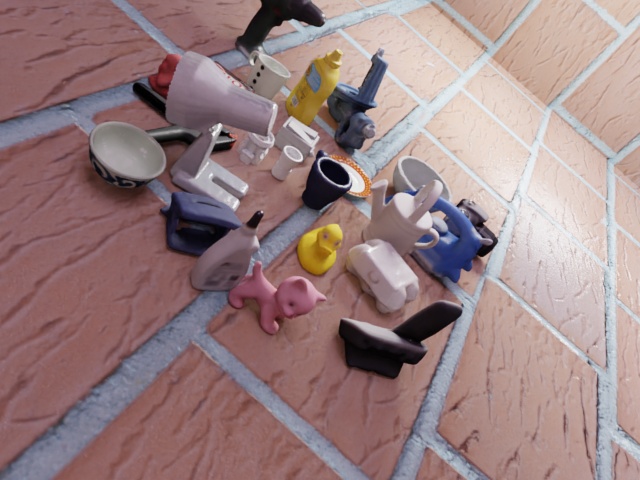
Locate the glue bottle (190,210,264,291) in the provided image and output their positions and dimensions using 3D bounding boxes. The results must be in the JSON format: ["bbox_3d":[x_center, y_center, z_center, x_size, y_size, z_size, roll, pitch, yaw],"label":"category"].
[{"bbox_3d":[-0.126,0.014,0.852,0.078,0.173,0.037,7,48,-37],"label":"glue bottle"}]

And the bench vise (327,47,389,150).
[{"bbox_3d":[0.115,-0.342,1.394,0.122,0.219,0.207,-7,57,-45],"label":"bench vise"}]

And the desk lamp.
[{"bbox_3d":[-0.178,-0.184,0.976,0.203,0.213,0.118,32,37,-12],"label":"desk lamp"}]

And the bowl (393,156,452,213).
[{"bbox_3d":[0.236,-0.122,1.400,0.168,0.074,0.167,24,39,-21],"label":"bowl"}]

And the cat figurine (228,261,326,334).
[{"bbox_3d":[-0.060,0.082,0.889,0.128,0.117,0.067,37,36,-5],"label":"cat figurine"}]

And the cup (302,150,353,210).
[{"bbox_3d":[0.001,-0.117,1.167,0.092,0.094,0.117,5,49,-38],"label":"cup"}]

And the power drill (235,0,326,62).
[{"bbox_3d":[-0.111,-0.531,1.396,0.229,0.208,0.076,47,37,8],"label":"power drill"}]

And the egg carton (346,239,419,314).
[{"bbox_3d":[0.120,0.068,1.105,0.107,0.069,0.150,-20,67,-50],"label":"egg carton"}]

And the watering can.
[{"bbox_3d":[0.174,-0.052,1.172,0.173,0.193,0.101,23,40,-23],"label":"watering can"}]

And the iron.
[{"bbox_3d":[0.256,-0.037,1.274,0.258,0.141,0.119,49,37,10],"label":"iron"}]

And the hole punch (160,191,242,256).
[{"bbox_3d":[-0.189,-0.038,0.918,0.109,0.091,0.101,13,44,-32],"label":"hole punch"}]

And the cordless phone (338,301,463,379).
[{"bbox_3d":[0.132,0.140,0.944,0.148,0.184,0.094,17,42,-29],"label":"cordless phone"}]

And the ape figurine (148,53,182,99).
[{"bbox_3d":[-0.294,-0.325,1.119,0.076,0.092,0.078,35,37,-8],"label":"ape figurine"}]

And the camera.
[{"bbox_3d":[0.368,-0.023,1.393,0.137,0.100,0.143,43,36,3],"label":"camera"}]

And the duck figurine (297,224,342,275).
[{"bbox_3d":[0.010,0.004,1.058,0.078,0.086,0.104,32,37,-12],"label":"duck figurine"}]
